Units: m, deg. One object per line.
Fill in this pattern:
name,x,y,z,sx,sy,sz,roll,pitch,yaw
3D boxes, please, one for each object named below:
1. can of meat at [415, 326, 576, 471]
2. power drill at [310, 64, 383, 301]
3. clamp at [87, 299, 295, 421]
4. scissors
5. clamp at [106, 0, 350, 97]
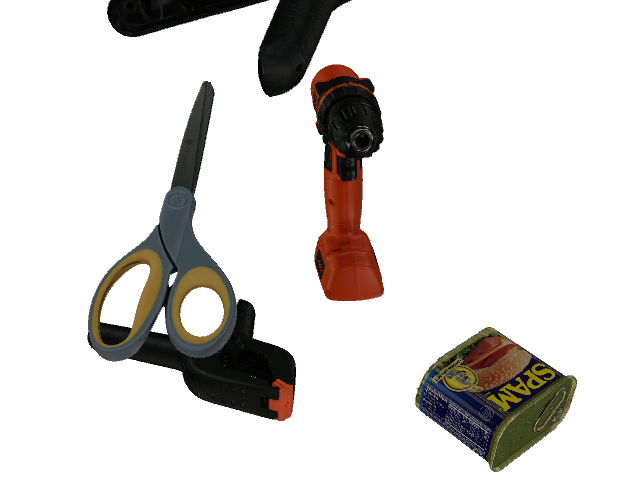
can of meat,0.139,0.123,0.850,0.101,0.057,0.084,-26,46,-37
power drill,0.025,-0.047,0.918,0.057,0.188,0.184,-2,22,-4
clamp,-0.078,0.097,0.911,0.164,0.036,0.210,-12,22,-40
scissors,-0.073,-0.010,0.657,0.096,0.201,0.016,19,-26,15
clamp,-0.004,-0.125,0.511,0.171,0.039,0.120,-34,51,-20
